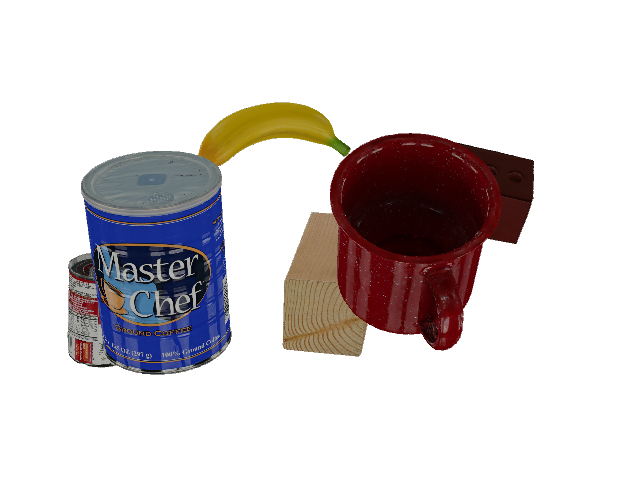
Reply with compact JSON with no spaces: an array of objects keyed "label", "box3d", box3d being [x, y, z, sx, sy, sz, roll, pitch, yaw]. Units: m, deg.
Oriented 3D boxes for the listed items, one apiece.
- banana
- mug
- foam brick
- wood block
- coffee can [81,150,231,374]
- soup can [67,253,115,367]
[{"label":"banana","box3d":[-0.054,-0.113,1.110,0.197,0.037,0.070,-11,51,-39]},{"label":"mug","box3d":[0.054,0.009,0.600,0.093,0.117,0.081,-14,-37,-11]},{"label":"foam brick","box3d":[0.132,-0.039,0.877,0.078,0.051,0.053,12,44,1]},{"label":"wood block","box3d":[0.017,0.046,1.258,0.091,0.090,0.206,5,23,6]},{"label":"coffee can","box3d":[-0.122,0.016,0.813,0.103,0.140,0.103,-1,28,0]},{"label":"soup can","box3d":[-0.228,0.072,1.108,0.068,0.102,0.068,5,21,-2]}]
